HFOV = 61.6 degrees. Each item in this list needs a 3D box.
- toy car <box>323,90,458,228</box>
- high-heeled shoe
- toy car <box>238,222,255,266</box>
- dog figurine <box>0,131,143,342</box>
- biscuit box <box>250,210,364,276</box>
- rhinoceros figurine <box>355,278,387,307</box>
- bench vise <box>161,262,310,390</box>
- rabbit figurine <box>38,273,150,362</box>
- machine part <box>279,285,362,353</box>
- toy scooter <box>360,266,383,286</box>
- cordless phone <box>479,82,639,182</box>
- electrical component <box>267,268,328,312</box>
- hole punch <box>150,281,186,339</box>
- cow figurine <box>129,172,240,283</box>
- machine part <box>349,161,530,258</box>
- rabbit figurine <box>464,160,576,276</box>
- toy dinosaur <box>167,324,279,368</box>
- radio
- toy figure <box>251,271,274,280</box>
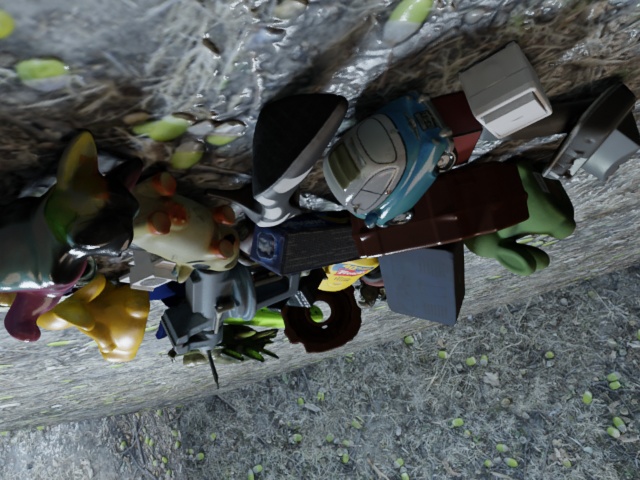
[{"bbox_3d":[0.060,-0.077,0.561,0.103,0.109,0.161,-15,161,-32],"label":"toy car"},{"bbox_3d":[-0.016,-0.072,0.568,0.145,0.086,0.249,6,162,-40],"label":"high-heeled shoe"},{"bbox_3d":[-0.045,0.001,0.815,0.089,0.053,0.202,-48,150,24],"label":"toy car"},{"bbox_3d":[-0.275,-0.016,0.521,0.219,0.192,0.108,-52,154,1],"label":"dog figurine"},{"bbox_3d":[-0.002,-0.002,0.745,0.059,0.062,0.202,25,-159,37],"label":"biscuit box"},{"bbox_3d":[0.135,0.102,1.192,0.112,0.073,0.190,7,-175,14],"label":"rhinoceros figurine"},{"bbox_3d":[-0.126,0.095,0.862,0.240,0.129,0.223,-16,128,-29],"label":"bench vise"},{"bbox_3d":[-0.355,0.115,0.820,0.173,0.122,0.162,13,161,-18],"label":"rabbit figurine"},{"bbox_3d":[0.001,0.149,1.115,0.179,0.179,0.056,-15,165,0],"label":"machine part"},{"bbox_3d":[0.174,0.042,1.081,0.184,0.075,0.135,-26,161,20],"label":"toy scooter"},{"bbox_3d":[0.289,-0.127,0.687,0.184,0.088,0.146,-4,163,4],"label":"cordless phone"},{"bbox_3d":[-0.045,0.092,0.964,0.075,0.119,0.047,-3,132,35],"label":"electrical component"},{"bbox_3d":[-0.244,0.111,0.938,0.116,0.092,0.142,-11,158,-25],"label":"hole punch"},{"bbox_3d":[-0.165,-0.004,0.639,0.127,0.085,0.194,-9,160,29],"label":"cow figurine"},{"bbox_3d":[0.156,-0.041,0.712,0.201,0.087,0.201,-13,-178,38],"label":"machine part"},{"bbox_3d":[0.309,-0.022,0.851,0.121,0.159,0.170,-10,158,-45],"label":"rabbit figurine"},{"bbox_3d":[-0.214,0.237,1.230,0.199,0.105,0.471,-7,176,29],"label":"toy dinosaur"},{"bbox_3d":[0.177,0.053,0.928,0.131,0.073,0.229,9,144,23],"label":"radio"},{"bbox_3d":[-0.126,0.085,0.994,0.154,0.064,0.058,7,-170,-39],"label":"toy figure"}]
